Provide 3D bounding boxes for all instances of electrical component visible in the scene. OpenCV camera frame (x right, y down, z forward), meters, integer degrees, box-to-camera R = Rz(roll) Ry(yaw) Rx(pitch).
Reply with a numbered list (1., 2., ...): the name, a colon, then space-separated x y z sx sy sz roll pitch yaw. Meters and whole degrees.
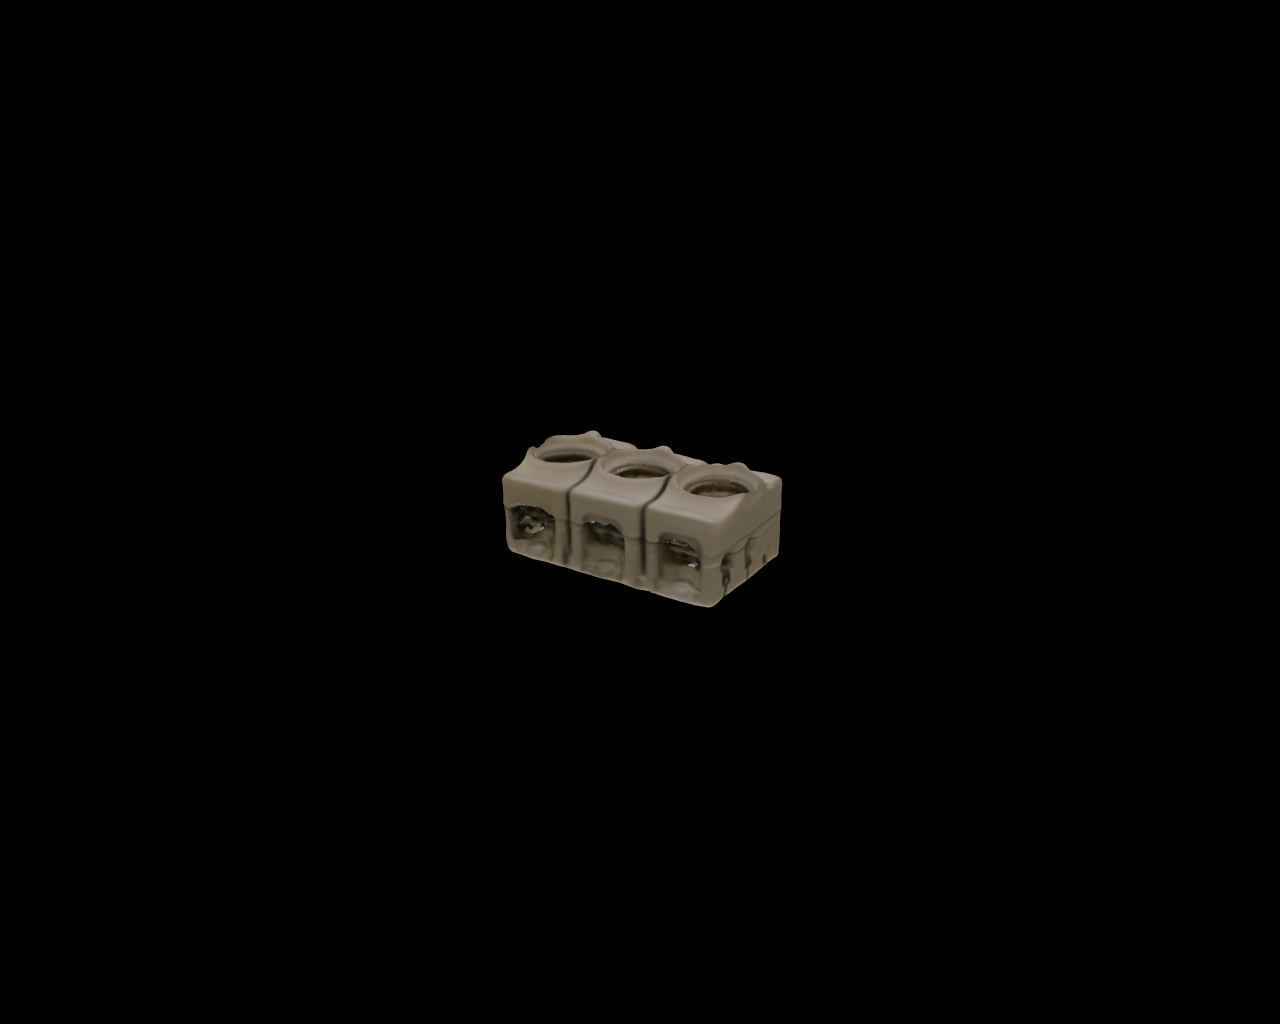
1. electrical component: 0.001 -0.003 0.650 0.150 0.061 0.090 14 27 29
